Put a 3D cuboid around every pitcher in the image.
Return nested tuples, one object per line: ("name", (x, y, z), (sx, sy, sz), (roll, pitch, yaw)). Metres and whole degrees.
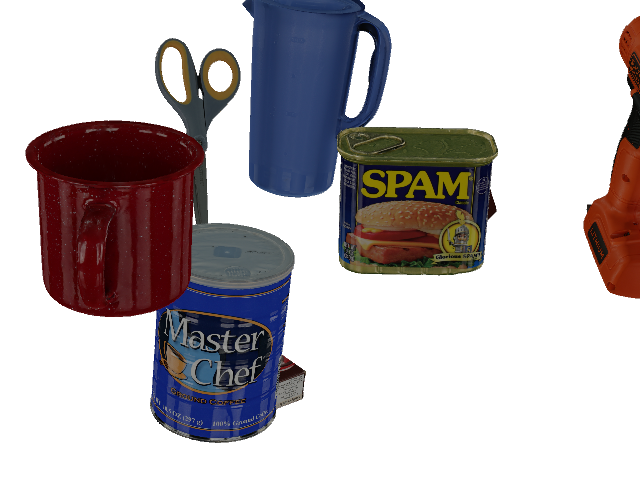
("pitcher", (-0.015, -0.178, 1.299), (0.144, 0.243, 0.149), (-6, 28, -25))

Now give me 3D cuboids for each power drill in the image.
("power drill", (0.249, -0.051, 0.786), (0.057, 0.188, 0.184), (4, 36, -1))

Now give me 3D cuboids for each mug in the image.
("mug", (-0.110, -0.006, 0.569), (0.093, 0.081, 0.117), (3, 26, -3))

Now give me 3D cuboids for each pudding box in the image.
("pudding box", (-0.085, 0.138, 1.051), (0.113, 0.039, 0.090), (-17, 31, -37))

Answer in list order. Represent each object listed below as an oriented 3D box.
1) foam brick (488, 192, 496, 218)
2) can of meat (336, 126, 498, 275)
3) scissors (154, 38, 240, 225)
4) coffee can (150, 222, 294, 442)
("foam brick", (0.123, -0.049, 1.006), (0.053, 0.078, 0.051), (-41, 37, -23))
("can of meat", (0.061, -0.025, 0.698), (0.102, 0.084, 0.057), (1, 25, 1))
("scissors", (-0.107, -0.107, 1.064), (0.096, 0.202, 0.016), (-18, -1, -25))
("coffee can", (-0.078, 0.070, 0.833), (0.103, 0.140, 0.103), (6, 24, -3))
